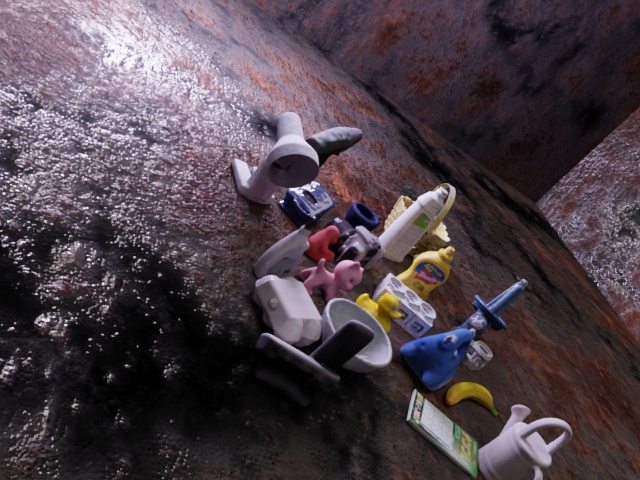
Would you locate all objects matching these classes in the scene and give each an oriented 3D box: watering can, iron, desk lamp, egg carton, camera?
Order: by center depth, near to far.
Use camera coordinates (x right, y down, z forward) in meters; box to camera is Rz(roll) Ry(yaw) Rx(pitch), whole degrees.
[{"bbox_3d":[-0.063,0.132,1.079,0.108,0.069,0.150,10,40,-47],"label":"egg carton"},{"bbox_3d":[0.416,0.415,1.160,0.101,0.193,0.172,21,32,-36],"label":"watering can"},{"bbox_3d":[0.295,0.248,1.314,0.259,0.141,0.118,-2,49,-55],"label":"iron"},{"bbox_3d":[-0.104,-0.185,1.350,0.118,0.213,0.203,21,32,-37],"label":"desk lamp"},{"bbox_3d":[0.087,0.002,1.455,0.136,0.100,0.144,52,27,20],"label":"camera"}]

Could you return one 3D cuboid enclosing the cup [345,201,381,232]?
[{"bbox_3d":[0.106,-0.041,1.556,0.118,0.095,0.091,7,42,-50],"label":"cup"}]

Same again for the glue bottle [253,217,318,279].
[{"bbox_3d":[-0.058,0.016,1.147,0.078,0.173,0.037,15,36,-44],"label":"glue bottle"}]

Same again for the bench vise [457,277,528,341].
[{"bbox_3d":[0.473,0.200,1.545,0.121,0.219,0.208,41,25,-1],"label":"bench vise"}]

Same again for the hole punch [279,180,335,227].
[{"bbox_3d":[-0.031,-0.093,1.450,0.108,0.091,0.101,48,26,13],"label":"hole punch"}]

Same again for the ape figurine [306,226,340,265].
[{"bbox_3d":[0.012,0.005,1.357,0.076,0.092,0.077,29,28,-24],"label":"ape figurine"}]

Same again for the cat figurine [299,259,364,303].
[{"bbox_3d":[0.036,0.076,1.248,0.128,0.117,0.067,24,30,-32],"label":"cat figurine"}]

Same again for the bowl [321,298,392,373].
[{"bbox_3d":[0.059,0.201,1.134,0.168,0.074,0.167,32,27,-19],"label":"bowl"}]

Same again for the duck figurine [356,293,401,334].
[{"bbox_3d":[0.138,0.155,1.304,0.104,0.086,0.078,45,26,7],"label":"duck figurine"}]

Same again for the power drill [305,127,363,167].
[{"bbox_3d":[0.006,-0.228,1.578,0.075,0.208,0.230,47,26,13],"label":"power drill"}]

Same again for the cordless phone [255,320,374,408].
[{"bbox_3d":[-0.010,0.175,0.951,0.148,0.185,0.094,33,27,-18],"label":"cordless phone"}]
